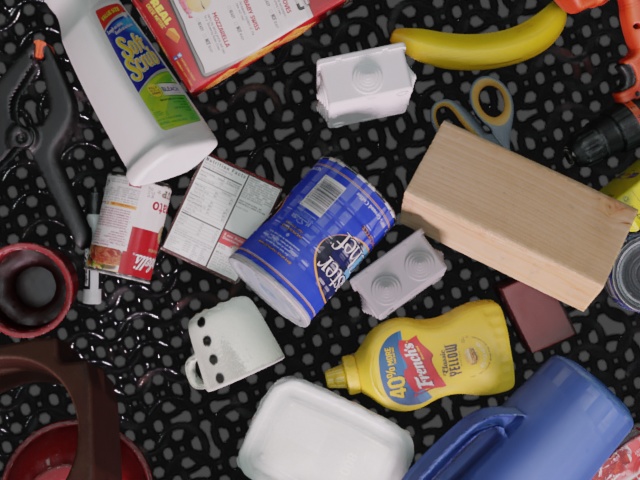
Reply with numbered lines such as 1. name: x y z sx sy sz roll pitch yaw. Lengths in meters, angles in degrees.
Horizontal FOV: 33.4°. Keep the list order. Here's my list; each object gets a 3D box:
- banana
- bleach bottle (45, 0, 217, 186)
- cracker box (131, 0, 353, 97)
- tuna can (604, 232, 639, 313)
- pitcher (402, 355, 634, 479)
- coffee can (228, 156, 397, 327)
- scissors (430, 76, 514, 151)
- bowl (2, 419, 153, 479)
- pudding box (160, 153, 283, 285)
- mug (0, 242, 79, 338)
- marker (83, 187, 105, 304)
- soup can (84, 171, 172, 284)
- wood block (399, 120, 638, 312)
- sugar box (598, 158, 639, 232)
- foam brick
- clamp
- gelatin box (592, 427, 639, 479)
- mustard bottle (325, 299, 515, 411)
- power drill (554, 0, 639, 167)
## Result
1. banana: 0.174 -0.210 1.108 0.197 0.037 0.069 -16 72 -4
2. bleach bottle: -0.205 -0.177 1.048 0.068 0.102 0.251 -37 82 32
3. cracker box: -0.081 -0.268 1.074 0.213 0.072 0.164 -32 95 -2
4. tuna can: 0.343 0.035 1.126 0.086 0.034 0.086 0 93 -3
5. pitcher: 0.194 0.231 1.078 0.145 0.149 0.243 42 86 14
6. coffee can: -0.007 0.001 1.059 0.103 0.103 0.140 42 77 -4
7. scissors: 0.207 -0.092 1.123 0.201 0.016 0.096 37 90 -4
8. bowl: -0.253 0.269 1.096 0.162 0.055 0.162 0 92 -3
9. pudding box: -0.101 -0.022 1.100 0.090 0.039 0.113 26 89 -3
10. mug: -0.300 0.046 1.070 0.117 0.081 0.093 4 92 -3
11. marker: -0.234 0.005 1.103 0.020 0.020 0.121 3 92 -3
12. soup can: -0.193 -0.012 1.076 0.068 0.068 0.102 13 86 -3
13. wood block: 0.192 -0.023 1.057 0.206 0.090 0.090 26 73 10
14. sugar box: 0.365 -0.080 1.092 0.176 0.093 0.048 -41 95 -1
15. foam brick: 0.222 0.072 1.112 0.051 0.053 0.078 -26 92 -2
16. clamp: -0.308 -0.098 1.087 0.164 0.036 0.210 3 89 3
17. gelatin box: 0.323 0.253 1.136 0.089 0.030 0.073 -29 94 -1
18. mustard bottle: 0.100 0.126 1.106 0.191 0.058 0.096 -11 98 -2
19. power drill: 0.304 -0.187 1.089 0.184 0.057 0.187 -29 106 -8
